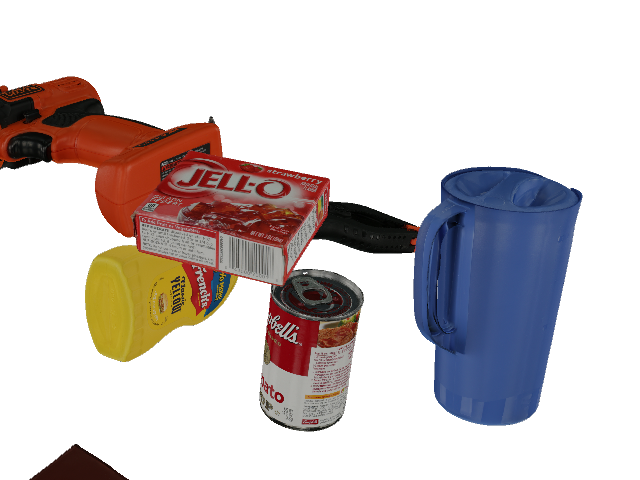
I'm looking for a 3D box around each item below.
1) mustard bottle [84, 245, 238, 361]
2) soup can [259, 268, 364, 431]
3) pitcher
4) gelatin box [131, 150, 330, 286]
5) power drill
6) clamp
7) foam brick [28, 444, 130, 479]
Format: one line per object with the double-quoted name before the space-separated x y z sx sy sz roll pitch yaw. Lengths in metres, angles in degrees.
"mustard bottle" -0.128 0.035 0.975 0.058 0.096 0.191 12 22 31
"soup can" -0.008 0.081 0.793 0.068 0.102 0.068 6 28 -3
"pitcher" 0.167 0.058 1.051 0.149 0.243 0.145 6 21 8
"gelatin box" -0.048 -0.015 0.589 0.089 0.030 0.073 13 36 15
"power drill" -0.175 -0.059 0.714 0.188 0.057 0.184 20 32 30
"clamp" 0.012 -0.018 1.175 0.210 0.036 0.164 15 21 -8
"foam brick" -0.093 0.136 0.451 0.078 0.051 0.052 24 45 31
